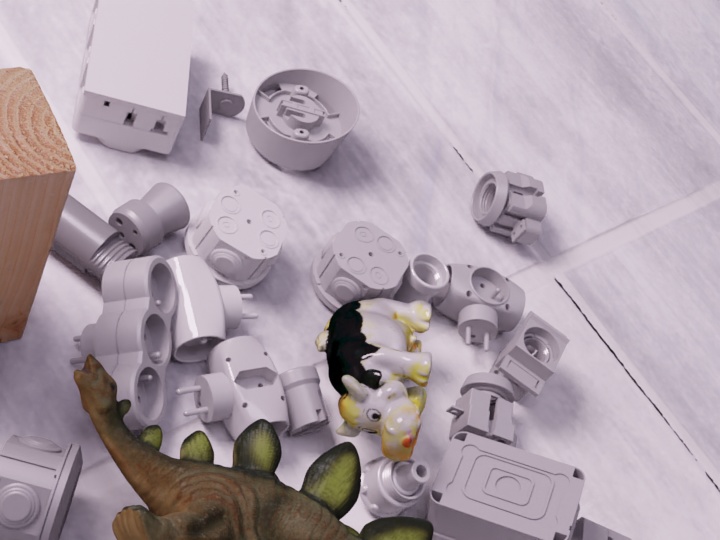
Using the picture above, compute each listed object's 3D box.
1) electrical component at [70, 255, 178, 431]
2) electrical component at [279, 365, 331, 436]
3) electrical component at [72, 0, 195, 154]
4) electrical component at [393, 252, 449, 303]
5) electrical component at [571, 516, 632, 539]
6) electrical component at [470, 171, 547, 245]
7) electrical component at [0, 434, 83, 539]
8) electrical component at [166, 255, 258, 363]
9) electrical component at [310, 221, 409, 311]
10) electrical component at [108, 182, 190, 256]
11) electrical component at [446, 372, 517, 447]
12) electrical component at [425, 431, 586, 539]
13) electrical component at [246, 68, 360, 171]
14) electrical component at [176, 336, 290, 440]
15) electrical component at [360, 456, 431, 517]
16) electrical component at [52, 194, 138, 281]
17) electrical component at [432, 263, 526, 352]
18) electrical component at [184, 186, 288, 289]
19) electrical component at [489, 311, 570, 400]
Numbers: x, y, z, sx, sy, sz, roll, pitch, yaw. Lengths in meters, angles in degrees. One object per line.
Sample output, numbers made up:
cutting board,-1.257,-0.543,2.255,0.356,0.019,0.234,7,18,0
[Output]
electrical component,-0.187,0.057,0.818,0.074,0.052,0.138,-8,61,17
electrical component,-0.047,0.106,0.867,0.040,0.040,0.046,-8,66,-32
electrical component,-0.206,-0.185,0.985,0.089,0.061,0.150,13,51,-20
electrical component,0.054,0.012,0.987,0.040,0.046,0.040,15,51,-18
electrical component,0.181,0.253,0.870,0.056,0.050,0.089,26,48,-11
electrical component,0.149,-0.067,1.091,0.057,0.058,0.078,15,51,-22
electrical component,-0.218,0.150,0.715,0.051,0.080,0.080,17,50,-9
electrical component,-0.122,0.031,0.880,0.079,0.043,0.077,-1,57,-30
electrical component,0.000,0.000,0.963,0.080,0.051,0.080,14,50,-18
electrical component,-0.177,-0.042,0.905,0.045,0.045,0.055,43,48,7
electrical component,0.108,0.123,0.934,0.066,0.048,0.055,22,56,-13
electrical component,0.115,0.187,0.854,0.113,0.057,0.078,16,45,15
electrical component,-0.058,-0.146,1.033,0.099,0.064,0.099,14,51,-18
electrical component,-0.104,0.097,0.839,0.079,0.043,0.077,-7,60,-32
electrical component,0.031,0.165,0.845,0.048,0.062,0.048,15,60,-27
electrical component,-0.216,-0.020,0.868,0.081,0.043,0.043,37,47,1
electrical component,0.110,0.040,0.997,0.077,0.044,0.079,19,50,-15
electrical component,-0.106,-0.028,0.924,0.080,0.051,0.080,18,51,-24
electrical component,0.151,0.082,0.974,0.042,0.063,0.081,36,47,2
